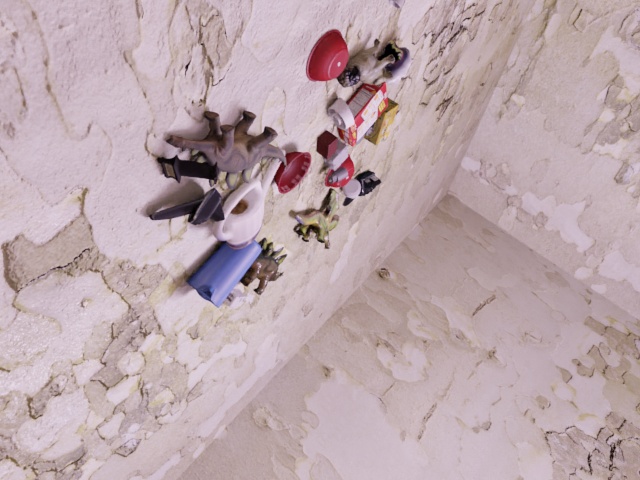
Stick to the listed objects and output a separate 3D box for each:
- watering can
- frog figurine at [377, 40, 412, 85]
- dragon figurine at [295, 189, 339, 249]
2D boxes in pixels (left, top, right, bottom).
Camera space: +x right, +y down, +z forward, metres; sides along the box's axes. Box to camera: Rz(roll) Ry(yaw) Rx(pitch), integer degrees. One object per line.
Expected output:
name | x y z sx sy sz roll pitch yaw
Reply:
watering can | -0.208 -0.112 1.573 0.104 0.354 0.219 30 -34 13
frog figurine | 0.269 -0.606 1.804 0.123 0.138 0.158 10 -7 28
dragon figurine | 0.007 -0.109 2.161 0.122 0.246 0.403 17 -17 19
